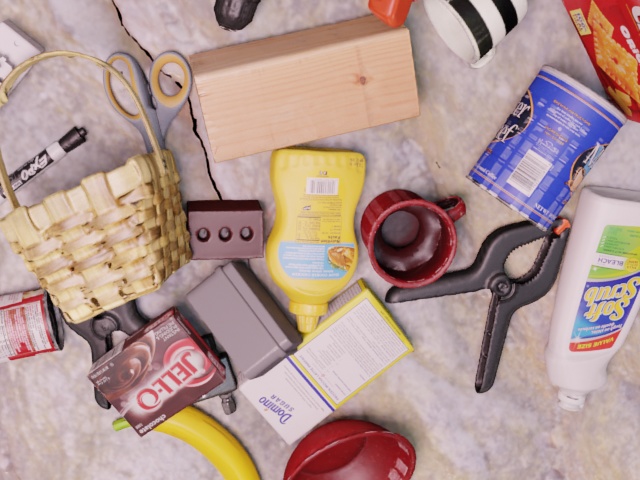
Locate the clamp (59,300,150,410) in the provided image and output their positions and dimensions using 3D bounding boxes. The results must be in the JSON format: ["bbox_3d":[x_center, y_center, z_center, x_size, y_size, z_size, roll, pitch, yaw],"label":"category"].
[{"bbox_3d":[-0.225,0.095,1.117,0.120,0.039,0.171,-39,99,5],"label":"clamp"}]

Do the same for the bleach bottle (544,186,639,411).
[{"bbox_3d":[0.311,0.071,1.178,0.102,0.068,0.251,6,107,-10],"label":"bleach bottle"}]

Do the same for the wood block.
[{"bbox_3d":[-0.016,-0.151,1.046,0.206,0.090,0.091,-13,115,-5],"label":"wood block"}]

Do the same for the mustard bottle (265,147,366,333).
[{"bbox_3d":[-0.007,0.001,1.103,0.096,0.058,0.192,1,99,-14],"label":"mustard bottle"}]

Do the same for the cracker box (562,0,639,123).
[{"bbox_3d":[0.326,-0.184,1.028,0.072,0.214,0.164,-31,108,0],"label":"cracker box"}]

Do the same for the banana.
[{"bbox_3d":[-0.128,0.228,1.172,0.197,0.037,0.070,36,116,-14],"label":"banana"}]

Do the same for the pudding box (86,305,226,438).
[{"bbox_3d":[-0.165,0.134,1.090,0.113,0.039,0.090,-34,107,10],"label":"pudding box"}]

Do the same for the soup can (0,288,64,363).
[{"bbox_3d":[-0.319,0.090,1.086,0.102,0.068,0.068,-12,107,-5],"label":"soup can"}]

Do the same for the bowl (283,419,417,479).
[{"bbox_3d":[0.022,0.248,1.169,0.162,0.055,0.162,-14,132,-16],"label":"bowl"}]

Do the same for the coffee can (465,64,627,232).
[{"bbox_3d":[0.232,-0.094,1.098,0.102,0.103,0.140,32,99,-15],"label":"coffee can"}]

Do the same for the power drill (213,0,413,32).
[{"bbox_3d":[0.000,-0.264,1.003,0.188,0.057,0.184,22,103,14],"label":"power drill"}]

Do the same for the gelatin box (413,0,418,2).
[{"bbox_3d":[0.114,-0.271,1.046,0.089,0.073,0.030,-36,107,3],"label":"gelatin box"}]

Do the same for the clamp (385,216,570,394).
[{"bbox_3d":[0.184,0.045,1.164,0.164,0.036,0.210,38,95,-15],"label":"clamp"}]

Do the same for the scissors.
[{"bbox_3d":[-0.151,-0.103,1.084,0.096,0.016,0.201,-25,108,-1],"label":"scissors"}]

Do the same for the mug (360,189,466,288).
[{"bbox_3d":[0.098,-0.012,1.112,0.117,0.081,0.093,-33,107,1],"label":"mug"}]

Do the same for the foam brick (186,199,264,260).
[{"bbox_3d":[-0.099,-0.011,1.099,0.078,0.051,0.053,-2,105,-8],"label":"foam brick"}]

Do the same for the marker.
[{"bbox_3d":[-0.284,-0.074,1.071,0.121,0.020,0.020,-36,107,2],"label":"marker"}]

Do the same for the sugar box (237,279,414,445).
[{"bbox_3d":[0.006,0.132,1.159,0.176,0.048,0.093,-37,107,6],"label":"sugar box"}]
